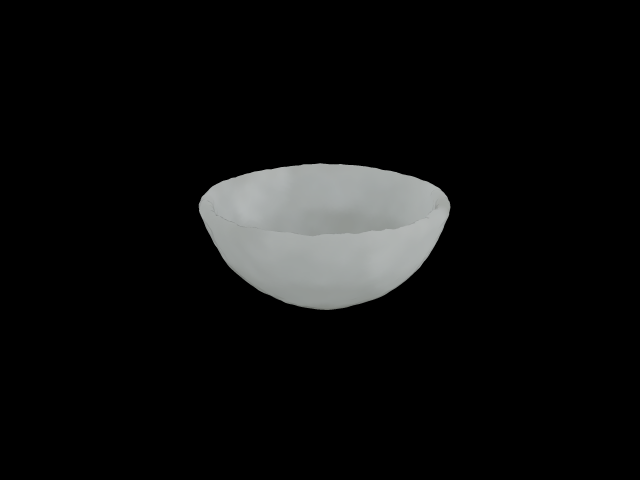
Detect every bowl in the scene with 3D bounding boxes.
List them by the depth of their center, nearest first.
[{"bbox_3d":[0.004,0.001,0.400,0.167,0.075,0.167,0,22,0],"label":"bowl"}]
